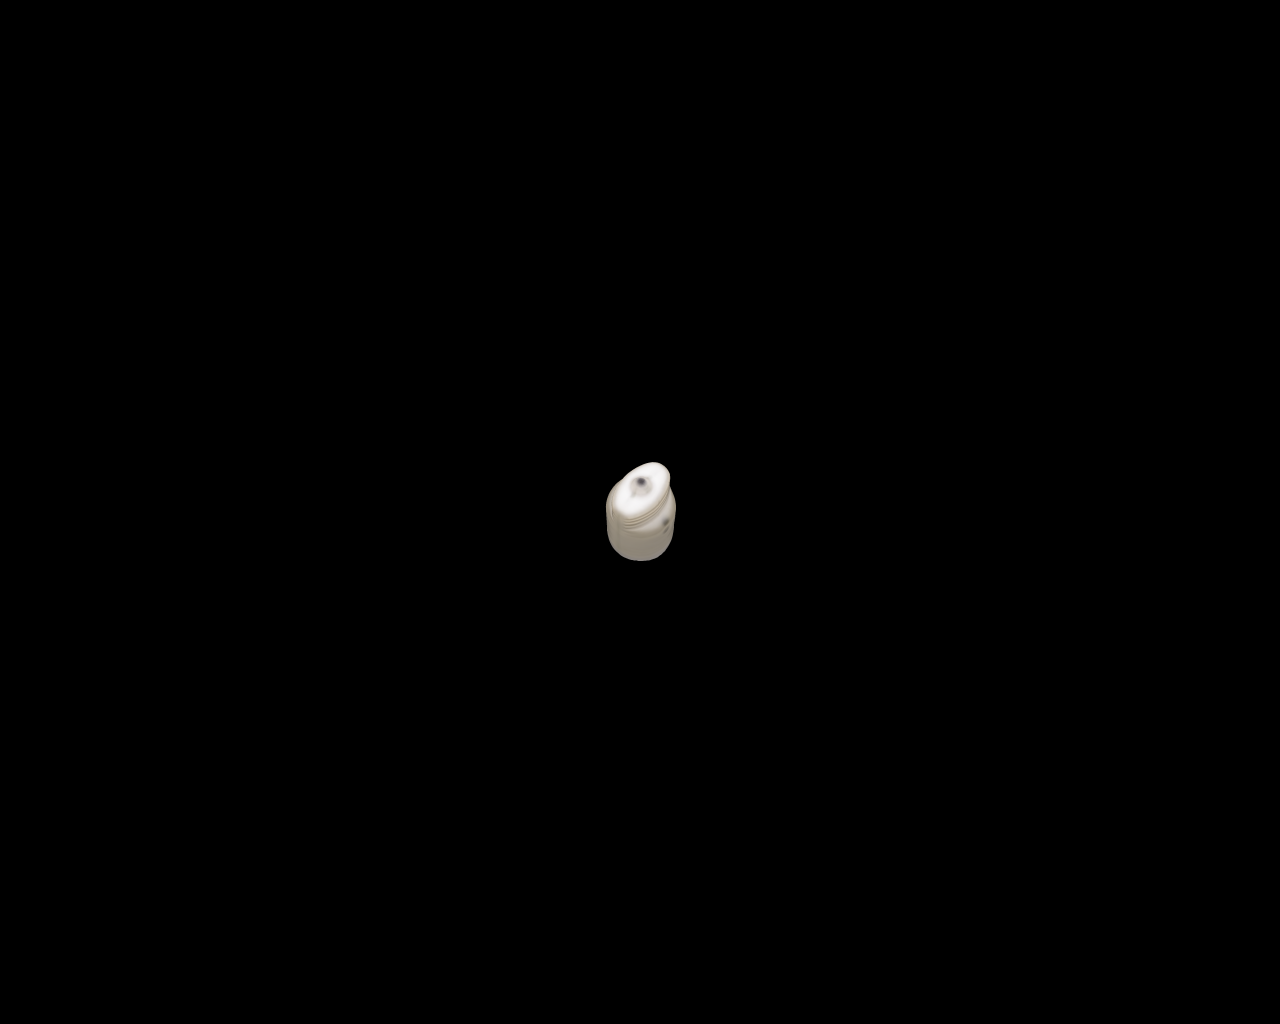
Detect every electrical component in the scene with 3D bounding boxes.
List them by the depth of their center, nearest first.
[{"bbox_3d":[0.001,-0.003,0.650,0.043,0.043,0.080,0,-24,0],"label":"electrical component"}]
